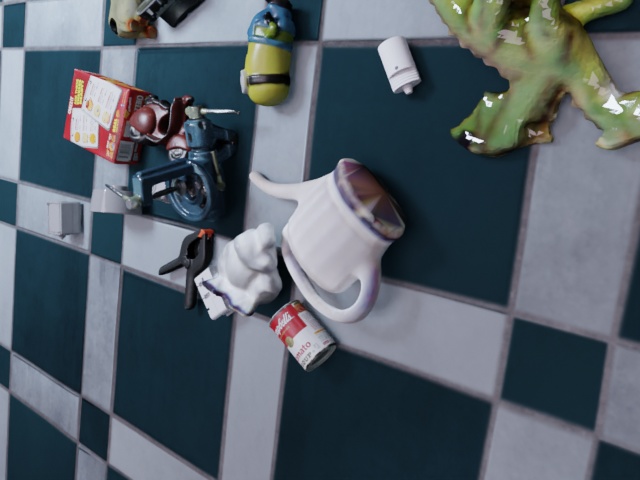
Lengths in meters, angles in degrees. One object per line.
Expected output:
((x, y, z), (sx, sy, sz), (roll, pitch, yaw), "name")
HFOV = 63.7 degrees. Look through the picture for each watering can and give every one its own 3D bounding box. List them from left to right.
((0.002, -0.041, 0.821), (0.104, 0.353, 0.221), (4, -42, -48), "watering can")

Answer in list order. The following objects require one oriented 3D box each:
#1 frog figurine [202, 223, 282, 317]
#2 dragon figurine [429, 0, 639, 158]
((-0.114, 0.037, 0.896), (0.122, 0.158, 0.139), (14, 20, -44), "frog figurine")
((0.230, -0.225, 0.659), (0.414, 0.239, 0.123), (27, 26, 32), "dragon figurine")
